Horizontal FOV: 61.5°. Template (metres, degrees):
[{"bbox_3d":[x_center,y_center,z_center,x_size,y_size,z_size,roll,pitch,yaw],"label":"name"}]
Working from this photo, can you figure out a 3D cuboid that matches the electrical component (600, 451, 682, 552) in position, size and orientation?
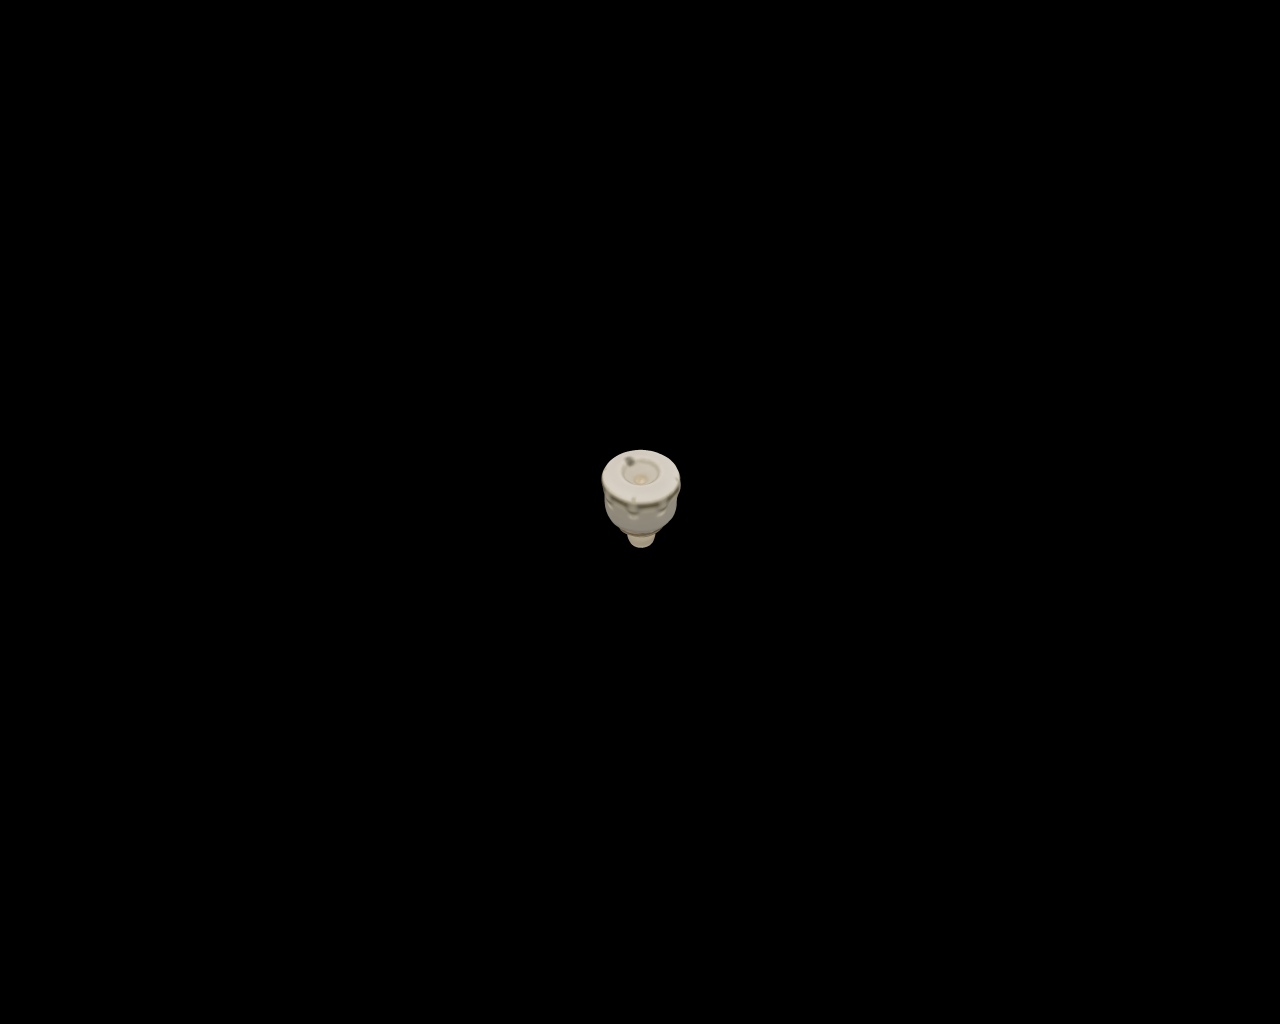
[{"bbox_3d":[0.001,-0.003,0.650,0.048,0.048,0.062,0,-45,0],"label":"electrical component"}]
